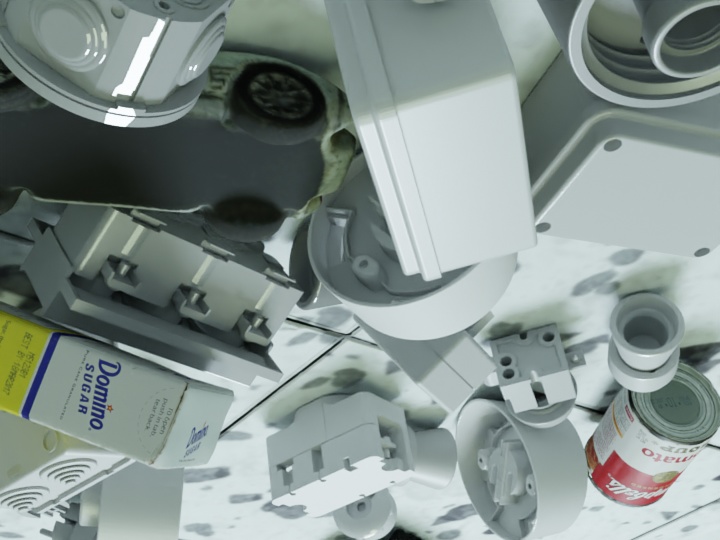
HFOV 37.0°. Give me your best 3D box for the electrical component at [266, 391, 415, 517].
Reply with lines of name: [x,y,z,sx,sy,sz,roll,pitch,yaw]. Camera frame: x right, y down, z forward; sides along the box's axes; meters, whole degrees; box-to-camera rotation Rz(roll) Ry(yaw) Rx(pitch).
electrical component: [-0.015,0.122,0.729,0.089,0.055,0.050,-29,142,27]

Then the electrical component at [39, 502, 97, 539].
electrical component: [-0.199,0.193,0.788,0.077,0.065,0.047,13,151,20]

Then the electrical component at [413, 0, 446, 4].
electrical component: [0.019,-0.125,0.356,0.043,0.081,0.043,-6,146,-4]

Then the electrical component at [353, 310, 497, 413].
electrical component: [0.049,0.027,0.605,0.076,0.066,0.047,-46,140,0]

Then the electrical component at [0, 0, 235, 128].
electrical component: [-0.086,-0.093,0.379,0.080,0.080,0.051,12,135,-28]

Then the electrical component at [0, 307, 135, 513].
electrical component: [-0.175,0.077,0.589,0.100,0.099,0.048,-31,153,28]

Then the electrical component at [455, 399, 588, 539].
electrical component: [0.110,0.139,0.752,0.064,0.099,0.099,3,144,-29]

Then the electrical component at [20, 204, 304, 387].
electrical component: [-0.092,0.005,0.527,0.121,0.078,0.063,26,103,-40]

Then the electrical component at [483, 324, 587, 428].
electrical component: [0.114,0.070,0.696,0.066,0.048,0.055,-16,138,9]

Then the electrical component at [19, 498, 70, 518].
electrical component: [-0.209,0.135,0.710,0.040,0.046,0.040,-6,146,-4]

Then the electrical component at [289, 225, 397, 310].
electrical component: [0.000,0.000,0.570,0.065,0.044,0.044,2,144,-25]

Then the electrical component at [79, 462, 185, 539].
electrical component: [-0.147,0.144,0.689,0.060,0.108,0.108,6,143,-11]

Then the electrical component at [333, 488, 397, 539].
electrical component: [0.009,0.192,0.849,0.048,0.048,0.062,-18,152,13]

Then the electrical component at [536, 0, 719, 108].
electrical component: [0.125,-0.110,0.420,0.108,0.060,0.108,-6,145,-4]

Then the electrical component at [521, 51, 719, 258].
electrical component: [0.134,-0.054,0.508,0.113,0.057,0.078,7,142,-23]

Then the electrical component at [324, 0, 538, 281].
electrical component: [0.026,-0.071,0.412,0.056,0.108,0.108,-15,146,4]

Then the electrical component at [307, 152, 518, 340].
electrical component: [0.026,-0.018,0.499,0.099,0.099,0.064,-16,151,10]

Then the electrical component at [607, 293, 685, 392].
electrical component: [0.179,0.047,0.677,0.045,0.045,0.055,-12,146,3]

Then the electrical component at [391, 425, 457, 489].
electrical component: [0.035,0.132,0.766,0.055,0.045,0.045,9,142,-25]
